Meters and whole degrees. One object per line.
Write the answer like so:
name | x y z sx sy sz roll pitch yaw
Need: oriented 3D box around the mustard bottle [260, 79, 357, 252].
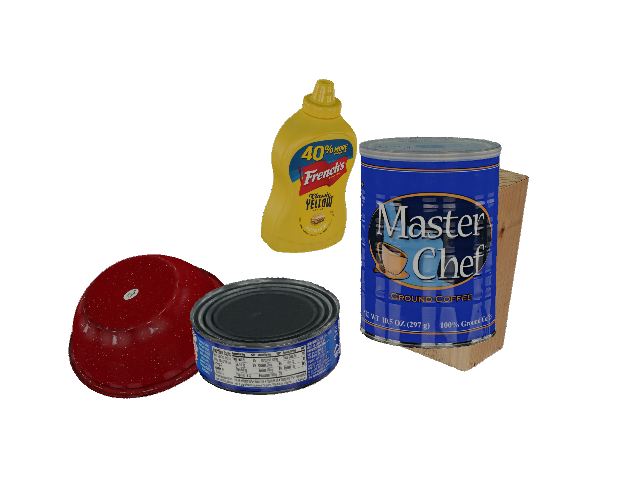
mustard bottle | -0.008 -0.082 1.155 0.096 0.192 0.058 -8 33 -28

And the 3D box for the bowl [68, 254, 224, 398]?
bowl | -0.166 0.065 0.984 0.162 0.162 0.055 0 -43 18

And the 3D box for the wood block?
wood block | 0.158 0.025 1.176 0.090 0.206 0.090 19 25 33

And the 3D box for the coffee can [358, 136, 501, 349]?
coffee can | 0.080 -0.002 0.787 0.103 0.140 0.103 0 11 0

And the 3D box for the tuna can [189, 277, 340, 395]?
tuna can | -0.031 0.054 0.613 0.086 0.034 0.086 -3 22 1
